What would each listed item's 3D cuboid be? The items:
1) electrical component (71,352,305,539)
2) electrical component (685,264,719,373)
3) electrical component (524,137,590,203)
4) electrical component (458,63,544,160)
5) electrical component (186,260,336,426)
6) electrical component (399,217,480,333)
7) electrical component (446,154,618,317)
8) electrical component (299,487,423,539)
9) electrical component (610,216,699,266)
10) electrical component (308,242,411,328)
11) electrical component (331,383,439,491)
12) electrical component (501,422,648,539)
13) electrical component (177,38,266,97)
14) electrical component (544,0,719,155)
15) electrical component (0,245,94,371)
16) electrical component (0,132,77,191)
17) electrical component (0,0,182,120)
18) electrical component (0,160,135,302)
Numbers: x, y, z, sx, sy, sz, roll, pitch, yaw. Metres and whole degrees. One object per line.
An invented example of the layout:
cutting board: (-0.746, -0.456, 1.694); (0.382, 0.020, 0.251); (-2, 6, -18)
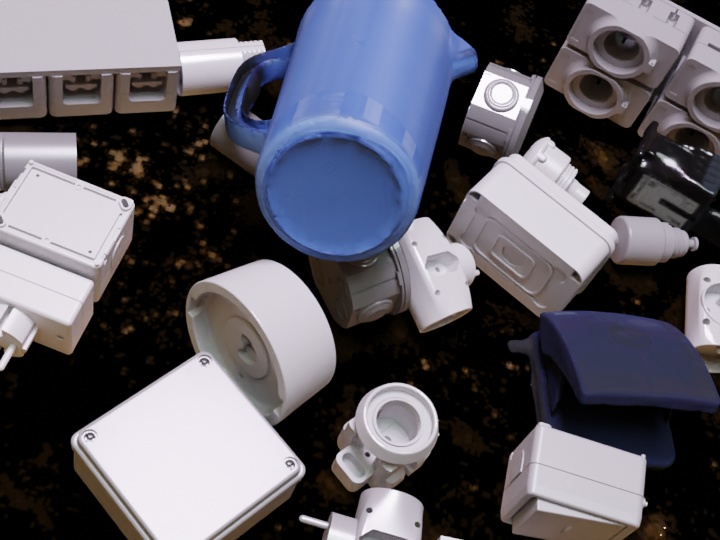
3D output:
electrical component: (-0.111, 0.127, 0.694); (0.109, 0.056, 0.108); (-34, 72, -29)
electrical component: (0.300, 0.043, 0.862); (0.079, 0.044, 0.077); (17, 56, -5)
electrical component: (0.163, -0.077, 0.902); (0.062, 0.048, 0.048); (37, 57, 1)
electrical component: (0.119, -0.131, 0.902); (0.051, 0.080, 0.080); (22, 56, 6)
electrical component: (-0.062, 0.045, 0.731); (0.060, 0.108, 0.108); (-29, 70, -34)
electrical component: (0.062, 0.001, 0.824); (0.079, 0.043, 0.077); (-14, 75, -43)
electrical component: (0.134, -0.026, 0.840); (0.113, 0.078, 0.057); (40, 58, 11)
electrical component: (-0.004, 0.180, 0.697); (0.079, 0.043, 0.077); (17, 56, -3)
electrical component: (0.242, -0.023, 0.890); (0.078, 0.040, 0.040); (3, 58, -14)
electrical component: (0.000, 0.000, 0.790); (0.051, 0.080, 0.080); (-21, 66, -19)
electrical component: (0.021, 0.112, 0.738); (0.078, 0.057, 0.058); (-32, 71, -29)
electrical component: (0.152, 0.156, 0.742); (0.096, 0.061, 0.061); (18, 56, -4)
electrical component: (-0.111, -0.168, 0.885); (0.081, 0.043, 0.043); (-9, 62, -20)
electrical component: (0.268, -0.167, 0.947); (0.186, 0.105, 0.060); (30, 56, 5)
electrical component: (-0.234, 0.033, 0.726); (0.083, 0.047, 0.075); (22, 56, -1)
electrical component: (-0.251, -0.080, 0.793); (0.081, 0.043, 0.043); (-1, 59, -15)
electrical component: (-0.224, -0.170, 0.845); (0.150, 0.061, 0.089); (-6, 61, -18)
electrical component: (-0.215, -0.027, 0.759); (0.096, 0.061, 0.061); (22, 56, -1)
